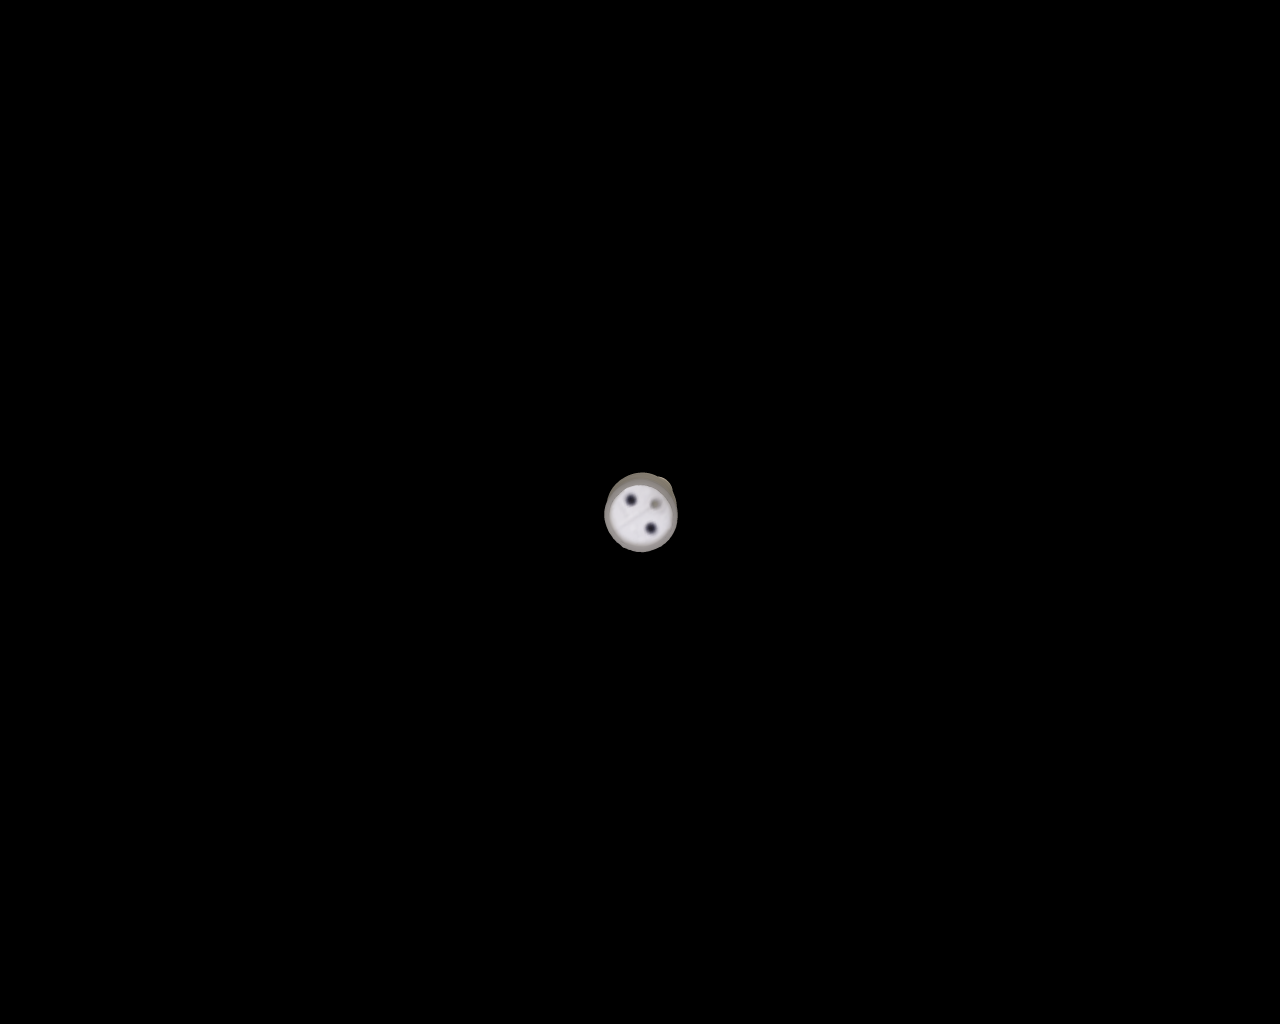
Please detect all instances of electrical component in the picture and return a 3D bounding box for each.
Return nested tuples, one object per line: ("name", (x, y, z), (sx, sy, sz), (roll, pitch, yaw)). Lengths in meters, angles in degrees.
("electrical component", (0.001, -0.003, 0.650), (0.043, 0.043, 0.081), (0, 9, 0))
